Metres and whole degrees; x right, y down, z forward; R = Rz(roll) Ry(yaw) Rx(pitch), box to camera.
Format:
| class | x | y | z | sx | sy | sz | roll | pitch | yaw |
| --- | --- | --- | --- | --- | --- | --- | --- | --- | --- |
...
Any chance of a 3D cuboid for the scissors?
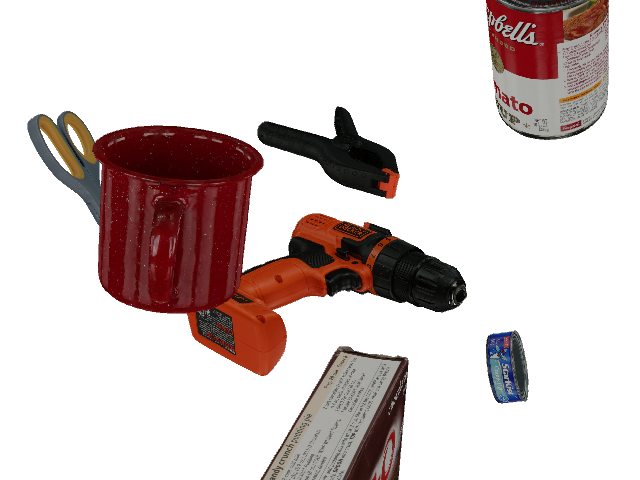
| class | x | y | z | sx | sy | sz | roll | pitch | yaw |
| --- | --- | --- | --- | --- | --- | --- | --- | --- | --- |
| scissors | -0.203 | -0.040 | 0.997 | 0.016 | 0.201 | 0.096 | -24 | 27 | 19 |

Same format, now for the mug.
| class | x | y | z | sx | sy | sz | roll | pitch | yaw |
| --- | --- | --- | --- | --- | --- | --- | --- | --- | --- |
| mug | -0.081 | -0.007 | 0.587 | 0.093 | 0.081 | 0.117 | 5 | 23 | -7 |

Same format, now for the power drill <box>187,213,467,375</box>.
| class | x | y | z | sx | sy | sz | roll | pitch | yaw |
| --- | --- | --- | --- | --- | --- | --- | --- | --- | --- |
| power drill | 0.000 | 0.043 | 0.871 | 0.187 | 0.057 | 0.185 | -24 | 30 | -38 |

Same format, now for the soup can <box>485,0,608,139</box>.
| class | x | y | z | sx | sy | sz | roll | pitch | yaw |
| --- | --- | --- | --- | --- | --- | --- | --- | --- | --- |
| soup can | 0.131 | -0.116 | 0.610 | 0.068 | 0.068 | 0.102 | 0 | -38 | 14 |

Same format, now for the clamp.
| class | x | y | z | sx | sy | sz | roll | pitch | yaw |
| --- | --- | --- | --- | --- | --- | --- | --- | --- | --- |
| clamp | 0.014 | -0.094 | 1.128 | 0.120 | 0.039 | 0.172 | -16 | 36 | -24 |

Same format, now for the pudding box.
| class | x | y | z | sx | sy | sz | roll | pitch | yaw |
| --- | --- | --- | --- | --- | --- | --- | --- | --- | --- |
| pudding box | 0.006 | 0.113 | 0.467 | 0.039 | 0.090 | 0.113 | 10 | 29 | 13 |

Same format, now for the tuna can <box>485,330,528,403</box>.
| class | x | y | z | sx | sy | sz | roll | pitch | yaw |
| --- | --- | --- | --- | --- | --- | --- | --- | --- | --- |
| tuna can | 0.225 | 0.153 | 1.286 | 0.034 | 0.086 | 0.086 | -9 | -3 | 19 |
